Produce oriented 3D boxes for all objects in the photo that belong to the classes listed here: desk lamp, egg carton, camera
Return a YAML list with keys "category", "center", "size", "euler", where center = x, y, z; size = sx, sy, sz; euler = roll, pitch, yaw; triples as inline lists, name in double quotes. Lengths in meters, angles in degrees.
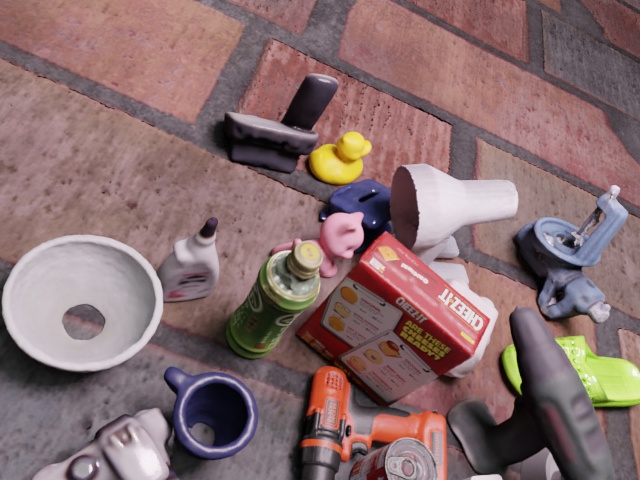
- category: "desk lamp"
  center: [0.179, -0.022, 0.858]
  size: [0.204, 0.213, 0.118]
  euler: [3, 58, -25]
- category: "egg carton"
  center: [0.203, 0.131, 0.863]
  size: [0.107, 0.069, 0.150]
  euler: [36, 51, 0]
- category: "camera"
  center: [-0.190, 0.255, 0.566]
  size: [0.143, 0.100, 0.136]
  euler: [-29, 75, -37]

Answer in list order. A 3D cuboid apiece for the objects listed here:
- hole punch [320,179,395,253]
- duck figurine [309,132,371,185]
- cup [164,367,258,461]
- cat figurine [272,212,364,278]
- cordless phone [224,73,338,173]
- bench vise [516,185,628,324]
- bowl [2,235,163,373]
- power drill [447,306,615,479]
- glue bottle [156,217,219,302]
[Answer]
- category: "hole punch"
  center: [0.071, -0.050, 0.903]
  size: [0.109, 0.091, 0.101]
  euler: [-30, 76, -37]
- category: "duck figurine"
  center: [0.038, -0.144, 0.952]
  size: [0.105, 0.086, 0.077]
  euler: [-8, 63, -30]
- category: "cup"
  center: [-0.135, 0.196, 0.637]
  size: [0.117, 0.095, 0.092]
  euler: [41, 51, 4]
- category: "cat figurine"
  center: [0.008, 0.003, 0.819]
  size: [0.128, 0.117, 0.067]
  euler: [-11, 65, -31]
- category: "cordless phone"
  center: [-0.061, -0.198, 0.874]
  size: [0.148, 0.185, 0.094]
  euler: [5, 57, -23]
- category: "bench vise"
  center: [0.447, 0.023, 0.957]
  size: [0.122, 0.219, 0.207]
  euler: [-20, 69, -34]
- category: "bowl"
  center: [-0.270, 0.082, 0.658]
  size: [0.168, 0.074, 0.167]
  euler: [13, 54, -18]
- category: "power drill"
  center: [0.261, 0.223, 0.741]
  size: [0.076, 0.208, 0.229]
  euler: [-16, 67, -33]
- category: "glue bottle"
  center: [-0.151, 0.022, 0.693]
  size: [0.078, 0.173, 0.037]
  euler: [-9, 63, -30]
